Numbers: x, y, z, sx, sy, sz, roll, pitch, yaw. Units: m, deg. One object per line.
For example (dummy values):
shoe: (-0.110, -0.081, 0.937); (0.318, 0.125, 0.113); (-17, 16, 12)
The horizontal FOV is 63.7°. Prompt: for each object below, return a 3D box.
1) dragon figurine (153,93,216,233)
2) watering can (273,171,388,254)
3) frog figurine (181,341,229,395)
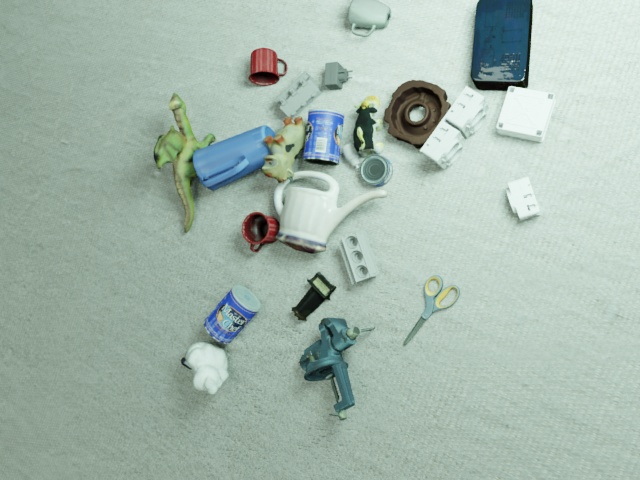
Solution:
dragon figurine: (-0.429, -0.236, 1.548); (0.122, 0.241, 0.413); (1, 83, 20)
watering can: (0.004, -0.070, 1.394); (0.349, 0.103, 0.224); (13, 89, 32)
frog figurine: (-0.319, 0.360, 1.464); (0.124, 0.159, 0.136); (-42, 105, -15)
